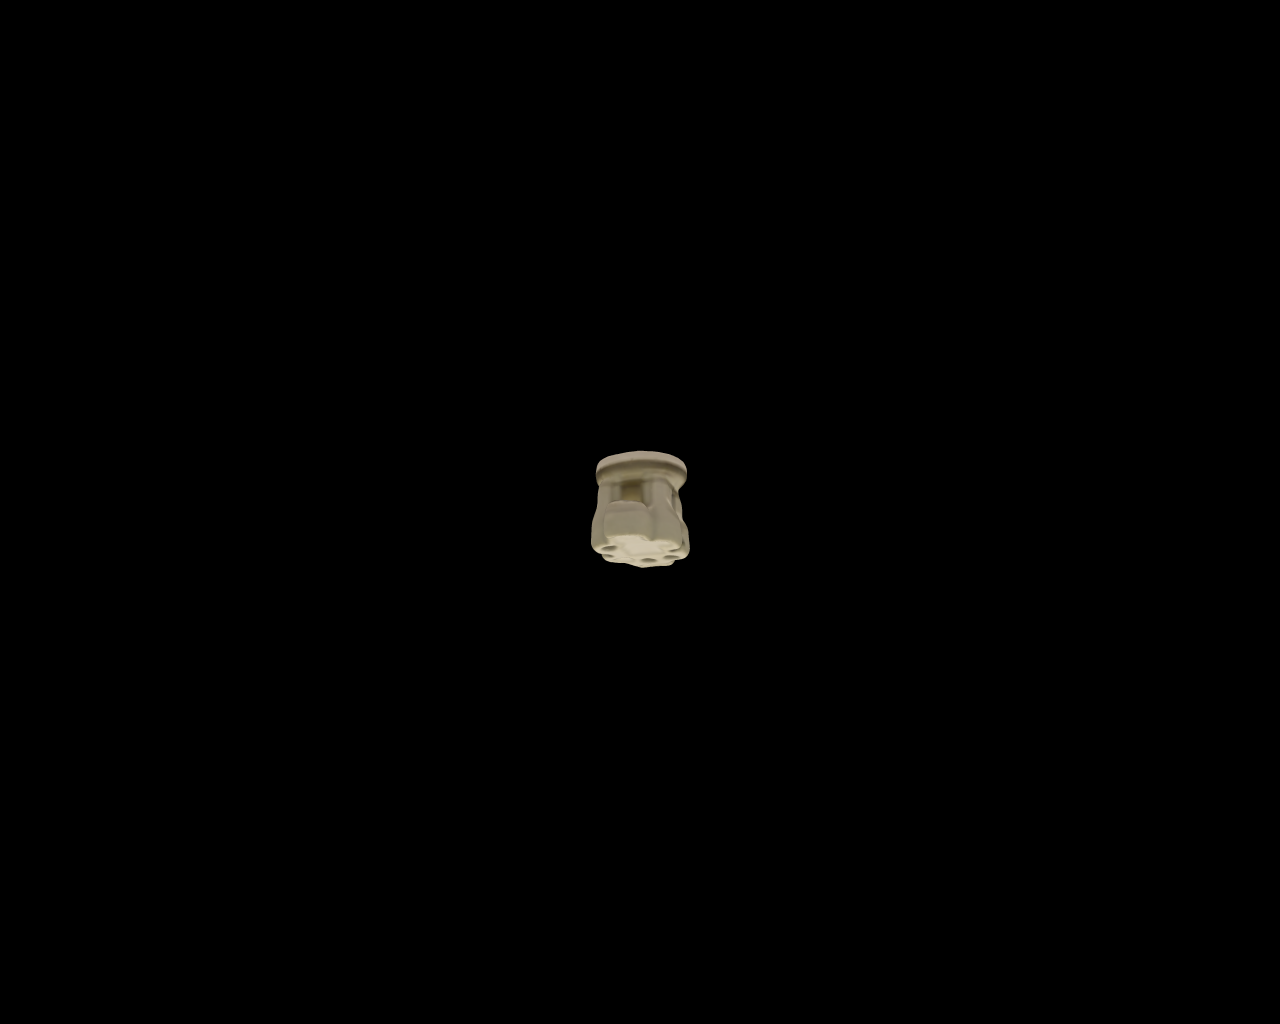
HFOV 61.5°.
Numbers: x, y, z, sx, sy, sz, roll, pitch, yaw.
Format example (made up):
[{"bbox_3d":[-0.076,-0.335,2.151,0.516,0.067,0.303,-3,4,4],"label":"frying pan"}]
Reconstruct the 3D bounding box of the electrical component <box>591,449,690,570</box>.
[{"bbox_3d":[0.001,-0.003,0.650,0.058,0.057,0.078,-5,-19,15],"label":"electrical component"}]
